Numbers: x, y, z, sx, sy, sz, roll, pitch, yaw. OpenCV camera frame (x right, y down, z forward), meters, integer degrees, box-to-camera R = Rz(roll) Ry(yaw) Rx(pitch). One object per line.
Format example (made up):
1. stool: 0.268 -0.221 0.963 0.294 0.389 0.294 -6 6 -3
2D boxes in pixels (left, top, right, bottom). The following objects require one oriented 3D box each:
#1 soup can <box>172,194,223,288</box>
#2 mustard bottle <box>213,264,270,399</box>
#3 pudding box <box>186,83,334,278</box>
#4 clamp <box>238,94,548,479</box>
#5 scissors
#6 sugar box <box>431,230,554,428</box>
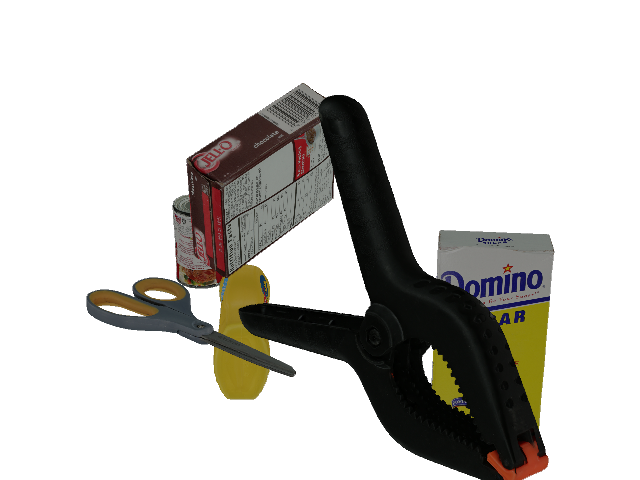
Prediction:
1. soup can: -0.148 -0.001 1.320 0.068 0.102 0.068 0 26 0
2. mustard bottle: -0.083 0.081 1.157 0.058 0.096 0.191 -1 28 -3
3. pudding box: -0.038 -0.040 0.723 0.039 0.090 0.113 37 55 27
4. clamp: 0.039 0.035 0.548 0.036 0.165 0.210 -13 42 -40
5. scissors: -0.097 0.067 0.885 0.202 0.016 0.096 13 23 17
6. sugar box: 0.140 0.081 0.885 0.093 0.176 0.048 2 21 6
